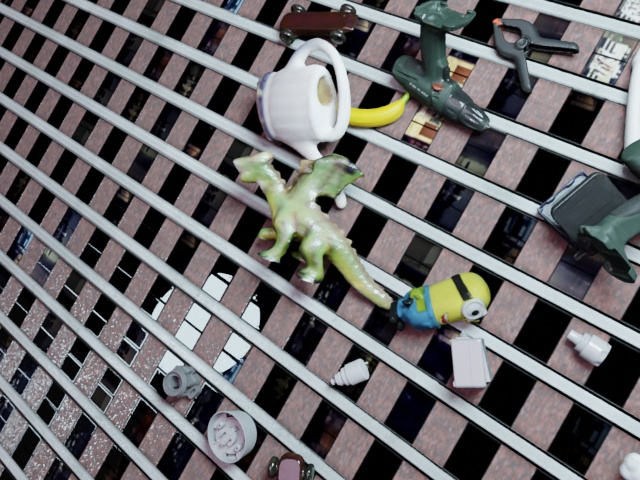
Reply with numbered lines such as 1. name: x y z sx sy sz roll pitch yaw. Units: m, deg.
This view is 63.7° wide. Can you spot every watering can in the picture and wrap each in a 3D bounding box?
1. watering can: -0.031 -0.243 1.095 0.224 0.105 0.345 6 102 37

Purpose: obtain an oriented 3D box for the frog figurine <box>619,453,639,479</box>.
1. frog figurine: 0.520 0.366 0.728 0.160 0.124 0.135 40 115 13

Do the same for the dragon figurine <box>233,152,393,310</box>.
1. dragon figurine: 0.003 -0.051 1.021 0.411 0.123 0.241 25 100 9
